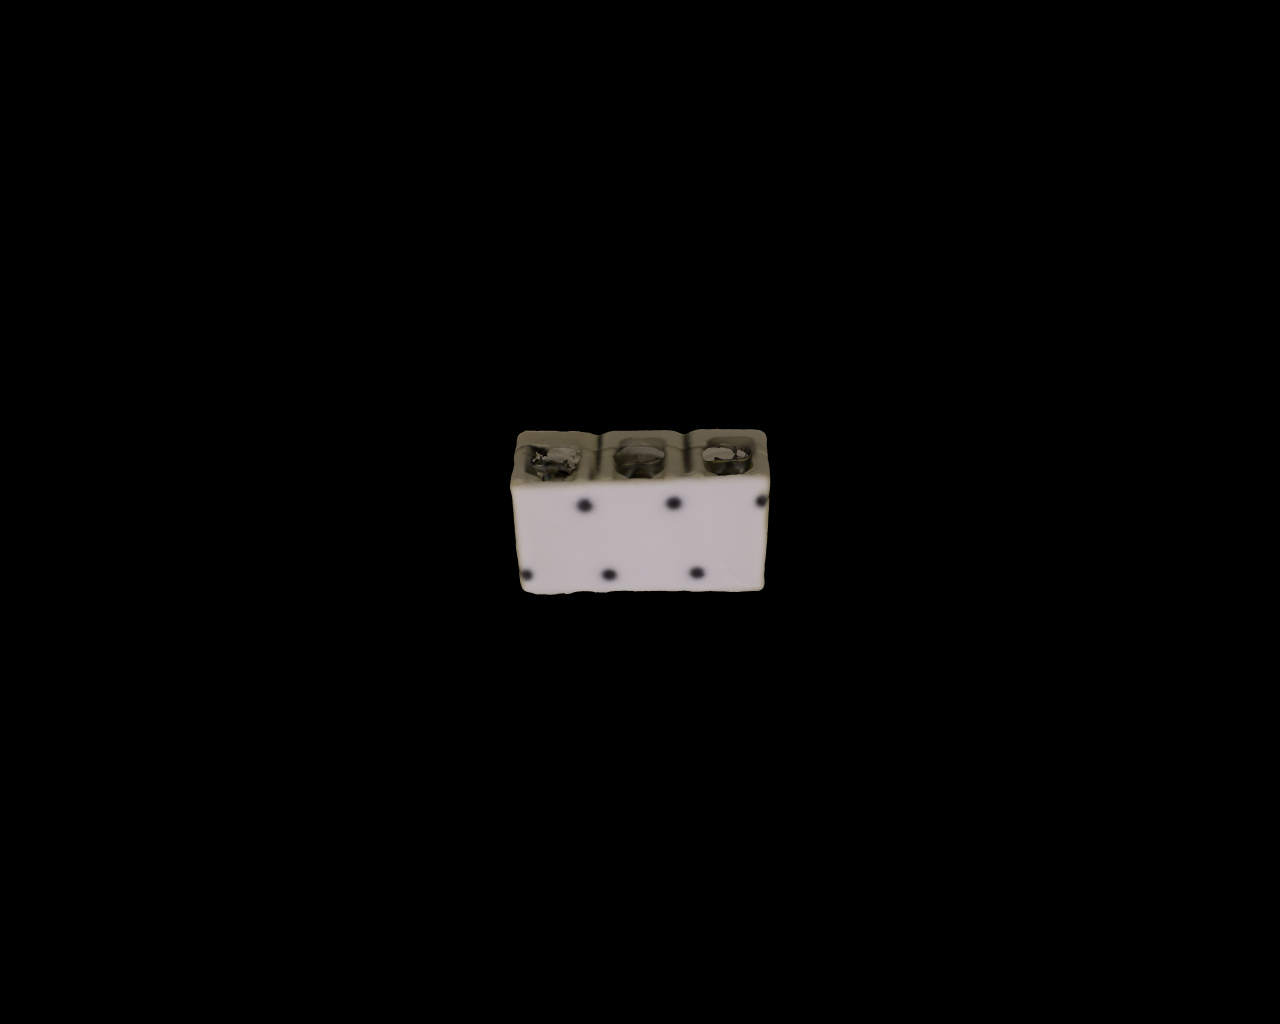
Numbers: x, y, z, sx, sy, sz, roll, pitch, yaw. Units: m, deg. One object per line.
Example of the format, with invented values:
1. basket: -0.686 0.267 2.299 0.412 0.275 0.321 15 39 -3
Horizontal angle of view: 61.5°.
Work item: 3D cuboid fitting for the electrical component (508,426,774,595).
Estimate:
1. electrical component: 0.001 -0.003 0.650 0.150 0.089 0.062 0 37 0
